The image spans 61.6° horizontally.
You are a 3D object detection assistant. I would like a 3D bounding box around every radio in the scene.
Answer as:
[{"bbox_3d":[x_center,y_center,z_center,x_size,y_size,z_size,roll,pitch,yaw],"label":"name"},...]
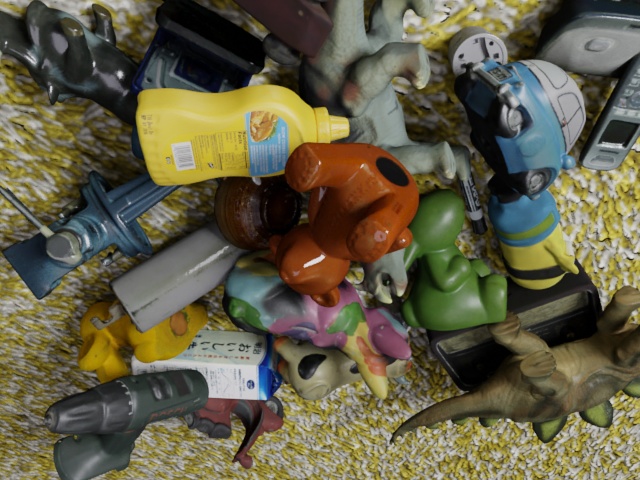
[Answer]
[{"bbox_3d":[0.278,0.125,0.768,0.230,0.073,0.131,-23,121,16],"label":"radio"}]

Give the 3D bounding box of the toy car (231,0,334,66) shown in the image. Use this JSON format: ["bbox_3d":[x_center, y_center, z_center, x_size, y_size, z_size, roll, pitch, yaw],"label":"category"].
[{"bbox_3d":[-0.070,-0.251,0.507,0.202,0.053,0.089,38,129,1],"label":"toy car"}]

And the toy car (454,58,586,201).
[{"bbox_3d":[0.210,-0.126,0.546,0.103,0.109,0.161,-34,136,6],"label":"toy car"}]

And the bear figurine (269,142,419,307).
[{"bbox_3d":[0.002,-0.002,0.524,0.120,0.132,0.196,51,127,8],"label":"bear figurine"}]

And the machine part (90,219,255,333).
[{"bbox_3d":[-0.168,0.039,0.671,0.243,0.079,0.079,-35,124,-19],"label":"machine part"}]

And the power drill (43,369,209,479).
[{"bbox_3d":[-0.274,0.241,0.702,0.232,0.086,0.207,-2,138,-52],"label":"power drill"}]

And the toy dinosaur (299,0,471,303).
[{"bbox_3d":[0.042,-0.138,0.575,0.192,0.131,0.404,-8,113,27],"label":"toy dinosaur"}]

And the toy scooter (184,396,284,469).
[{"bbox_3d":[-0.143,0.285,0.850,0.184,0.135,0.075,26,122,-14],"label":"toy scooter"}]

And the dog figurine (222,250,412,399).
[{"bbox_3d":[0.006,0.103,0.668,0.191,0.219,0.108,-9,130,-47],"label":"dog figurine"}]

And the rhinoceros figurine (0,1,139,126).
[{"bbox_3d":[-0.255,-0.189,0.576,0.190,0.073,0.112,26,131,-17],"label":"rhinoceros figurine"}]

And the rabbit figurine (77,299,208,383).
[{"bbox_3d":[-0.267,0.129,0.755,0.173,0.162,0.121,-3,138,24],"label":"rabbit figurine"}]

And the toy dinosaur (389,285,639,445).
[{"bbox_3d":[0.296,0.187,0.709,0.472,0.105,0.198,-17,127,16],"label":"toy dinosaur"}]

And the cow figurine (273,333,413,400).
[{"bbox_3d":[0.046,0.167,0.767,0.195,0.127,0.085,-17,130,-25],"label":"cow figurine"}]

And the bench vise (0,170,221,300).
[{"bbox_3d":[-0.228,-0.036,0.617,0.241,0.223,0.129,-34,90,-8],"label":"bench vise"}]

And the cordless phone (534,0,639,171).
[{"bbox_3d":[0.293,-0.162,0.572,0.147,0.089,0.184,6,128,-3],"label":"cordless phone"}]

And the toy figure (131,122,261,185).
[{"bbox_3d":[-0.120,-0.098,0.577,0.154,0.064,0.058,7,164,-8],"label":"toy figure"}]

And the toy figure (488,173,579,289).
[{"bbox_3d":[0.258,-0.013,0.673,0.089,0.082,0.180,-16,131,33],"label":"toy figure"}]

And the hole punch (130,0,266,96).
[{"bbox_3d":[-0.120,-0.179,0.546,0.142,0.116,0.092,22,122,-16],"label":"hole punch"}]

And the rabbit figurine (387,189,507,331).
[{"bbox_3d":[0.147,0.020,0.696,0.159,0.121,0.170,-11,103,11],"label":"rabbit figurine"}]
